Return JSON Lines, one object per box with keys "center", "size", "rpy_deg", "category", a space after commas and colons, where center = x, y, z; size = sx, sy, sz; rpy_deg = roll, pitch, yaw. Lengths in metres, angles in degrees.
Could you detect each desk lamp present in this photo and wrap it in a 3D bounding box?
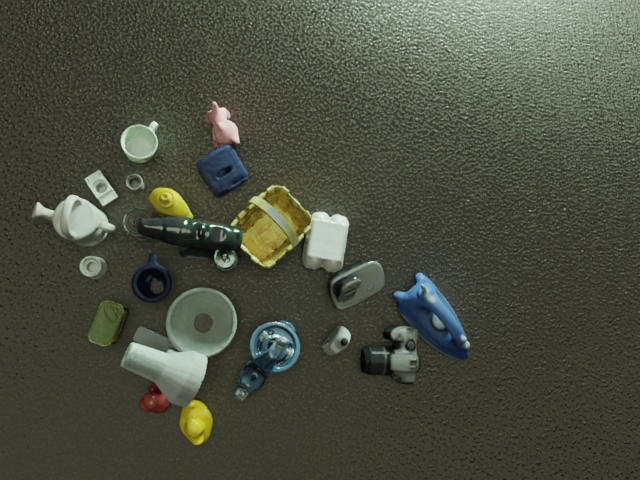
{"center": [-0.356, 0.283, 1.292], "size": [0.203, 0.213, 0.118], "rpy_deg": [24, 79, -3], "category": "desk lamp"}

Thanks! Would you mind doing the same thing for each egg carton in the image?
{"center": [0.013, 0.005, 1.455], "size": [0.107, 0.069, 0.150], "rpy_deg": [9, 81, -6], "category": "egg carton"}

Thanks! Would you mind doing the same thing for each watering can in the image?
{"center": [-0.569, -0.046, 1.321], "size": [0.173, 0.194, 0.101], "rpy_deg": [-9, 83, -9], "category": "watering can"}

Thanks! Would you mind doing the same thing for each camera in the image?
{"center": [0.174, 0.284, 1.420], "size": [0.137, 0.100, 0.143], "rpy_deg": [2, 81, -7], "category": "camera"}

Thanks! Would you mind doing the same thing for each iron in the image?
{"center": [0.307, 0.205, 1.429], "size": [0.119, 0.141, 0.258], "rpy_deg": [-40, 88, -11], "category": "iron"}

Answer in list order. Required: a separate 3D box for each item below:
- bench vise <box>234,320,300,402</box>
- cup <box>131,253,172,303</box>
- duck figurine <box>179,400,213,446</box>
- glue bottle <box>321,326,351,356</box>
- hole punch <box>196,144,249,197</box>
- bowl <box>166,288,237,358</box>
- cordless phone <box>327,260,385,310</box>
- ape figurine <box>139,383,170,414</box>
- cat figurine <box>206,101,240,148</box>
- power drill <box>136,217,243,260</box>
{"center": [-0.114, 0.284, 1.321], "size": [0.121, 0.219, 0.207], "rpy_deg": [18, 80, -4], "category": "bench vise"}
{"center": [-0.397, 0.094, 1.374], "size": [0.092, 0.095, 0.118], "rpy_deg": [-1, 82, -8], "category": "cup"}
{"center": [-0.293, 0.432, 1.343], "size": [0.077, 0.086, 0.104], "rpy_deg": [-13, 83, -9], "category": "duck figurine"}
{"center": [0.046, 0.244, 1.372], "size": [0.037, 0.173, 0.078], "rpy_deg": [42, 79, 0], "category": "glue bottle"}
{"center": [-0.242, -0.173, 1.436], "size": [0.109, 0.091, 0.101], "rpy_deg": [-35, 87, -11], "category": "hole punch"}
{"center": [-0.283, 0.200, 1.384], "size": [0.167, 0.074, 0.167], "rpy_deg": [1, 82, -7], "category": "bowl"}
{"center": [0.097, 0.103, 1.393], "size": [0.148, 0.185, 0.094], "rpy_deg": [-29, 86, -10], "category": "cordless phone"}
{"center": [-0.387, 0.372, 1.336], "size": [0.078, 0.092, 0.076], "rpy_deg": [-26, 86, -10], "category": "ape figurine"}
{"center": [-0.245, -0.286, 1.439], "size": [0.067, 0.117, 0.128], "rpy_deg": [-20, 85, -10], "category": "cat figurine"}
{"center": [-0.297, -0.005, 1.345], "size": [0.230, 0.208, 0.076], "rpy_deg": [4, 81, -7], "category": "power drill"}
